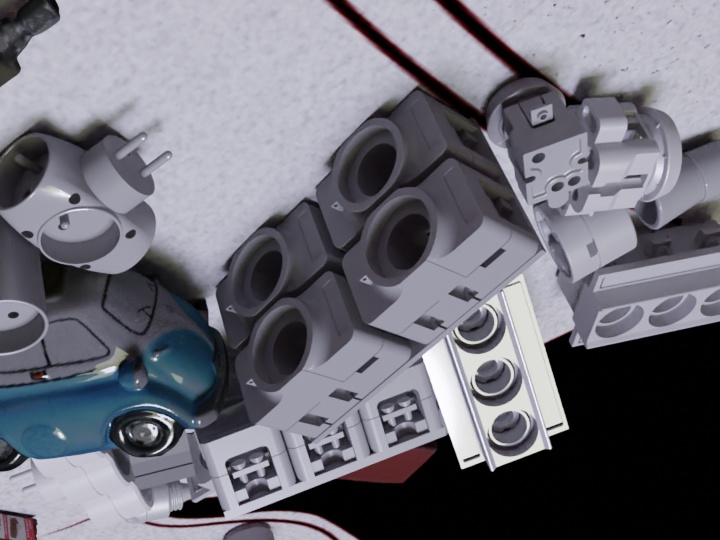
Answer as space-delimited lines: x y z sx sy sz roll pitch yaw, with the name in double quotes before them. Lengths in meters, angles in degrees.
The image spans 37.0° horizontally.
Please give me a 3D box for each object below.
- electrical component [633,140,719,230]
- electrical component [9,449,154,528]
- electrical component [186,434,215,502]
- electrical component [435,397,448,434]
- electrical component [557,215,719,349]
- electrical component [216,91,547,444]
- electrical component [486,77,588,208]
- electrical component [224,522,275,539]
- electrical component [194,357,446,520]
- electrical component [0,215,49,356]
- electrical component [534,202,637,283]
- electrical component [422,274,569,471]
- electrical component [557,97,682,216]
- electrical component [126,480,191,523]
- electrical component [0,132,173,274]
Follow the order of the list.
"electrical component" 0.212 -0.058 0.697 0.065 0.044 0.044 -22 143 -7
"electrical component" -0.198 0.133 0.727 0.074 0.052 0.138 -20 143 -1
"electrical component" -0.088 0.137 0.794 0.081 0.042 0.064 -32 145 15
"electrical component" 0.075 0.085 0.797 0.055 0.066 0.048 -34 180 4
"electrical component" 0.206 0.007 0.755 0.121 0.063 0.078 -10 142 -14
"electrical component" 0.000 0.000 0.613 0.060 0.105 0.186 22 126 -42
"electrical component" 0.100 -0.076 0.608 0.048 0.055 0.066 -20 143 -2
"electrical component" -0.091 0.251 0.921 0.045 0.055 0.045 -13 142 -11
"electrical component" -0.033 0.093 0.709 0.150 0.089 0.061 -19 105 -11
"electrical component" -0.193 -0.008 0.534 0.044 0.077 0.079 -28 142 9
"electrical component" 0.146 -0.026 0.693 0.047 0.055 0.055 -26 143 0
"electrical component" 0.085 0.064 0.730 0.079 0.063 0.121 -20 111 -2
"electrical component" 0.154 -0.068 0.643 0.057 0.058 0.078 -6 141 -15
"electrical component" -0.148 0.170 0.811 0.061 0.035 0.035 -5 140 -23
"electrical component" -0.132 -0.042 0.548 0.079 0.044 0.077 -33 141 16
